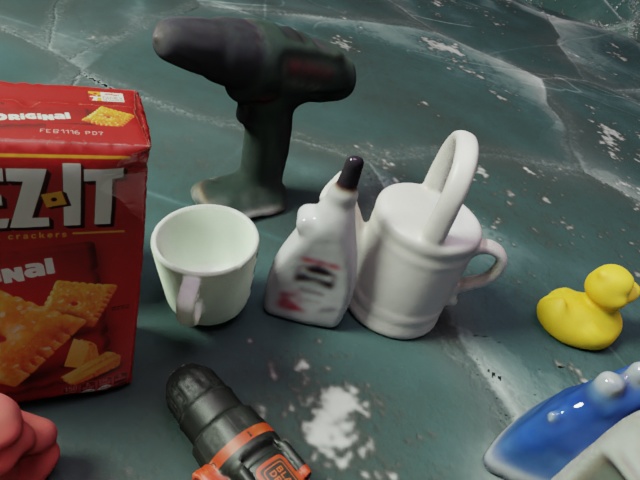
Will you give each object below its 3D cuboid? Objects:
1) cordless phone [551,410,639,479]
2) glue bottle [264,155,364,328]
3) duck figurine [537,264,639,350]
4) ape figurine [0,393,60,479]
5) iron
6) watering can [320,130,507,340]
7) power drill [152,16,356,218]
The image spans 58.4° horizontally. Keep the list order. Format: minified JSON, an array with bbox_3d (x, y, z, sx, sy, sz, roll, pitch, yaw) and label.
[{"bbox_3d":[0.162,0.192,0.306,0.094,0.185,0.147,-7,44,-30],"label":"cordless phone"},{"bbox_3d":[0.004,0.002,0.486,0.078,0.173,0.037,12,38,-9],"label":"glue bottle"},{"bbox_3d":[0.288,0.063,0.602,0.105,0.086,0.077,2,40,-21],"label":"duck figurine"},{"bbox_3d":[-0.186,0.122,0.322,0.076,0.092,0.078,39,42,24],"label":"ape figurine"},{"bbox_3d":[0.268,0.135,0.458,0.259,0.141,0.118,2,40,-21],"label":"iron"},{"bbox_3d":[0.086,-0.010,0.518,0.173,0.194,0.100,5,39,-17],"label":"watering can"},{"bbox_3d":[-0.068,-0.121,0.578,0.230,0.208,0.075,-20,51,-39],"label":"power drill"}]
